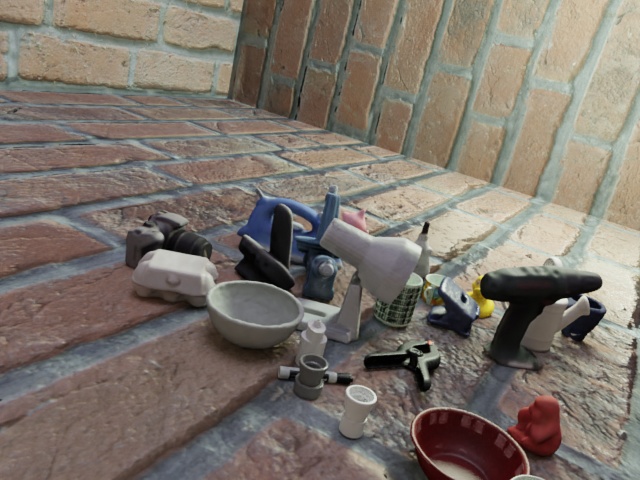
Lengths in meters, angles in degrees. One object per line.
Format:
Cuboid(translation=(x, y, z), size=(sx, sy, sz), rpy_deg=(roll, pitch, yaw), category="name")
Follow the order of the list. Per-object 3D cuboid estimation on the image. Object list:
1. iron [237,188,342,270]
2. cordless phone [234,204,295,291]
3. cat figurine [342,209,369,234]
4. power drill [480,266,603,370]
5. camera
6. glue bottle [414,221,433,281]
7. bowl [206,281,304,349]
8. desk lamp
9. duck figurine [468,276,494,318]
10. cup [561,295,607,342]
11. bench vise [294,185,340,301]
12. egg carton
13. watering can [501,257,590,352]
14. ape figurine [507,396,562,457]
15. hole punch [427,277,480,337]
Cuboid(translation=(-0.057, -0.029, 1.365), size=(0.258, 0.141, 0.119), rpy_deg=(15, 19, 5), category="iron")
Cuboid(translation=(-0.102, 0.002, 1.181), size=(0.094, 0.185, 0.147), rpy_deg=(-3, 25, -39), category="cordless phone")
Cuboid(translation=(0.095, -0.022, 1.486), size=(0.067, 0.118, 0.127), rpy_deg=(6, 21, -21), category="cat figurine")
Cuboid(translation=(0.408, 0.141, 1.105), size=(0.230, 0.208, 0.075), rpy_deg=(10, 20, -11), category="power drill")
Cuboid(translation=(-0.298, 0.006, 1.166), size=(0.136, 0.101, 0.143), rpy_deg=(19, 20, 15), category="camera")
Cuboid(translation=(0.226, 0.039, 1.321), size=(0.078, 0.173, 0.037), rpy_deg=(6, 21, -21), category="glue bottle")
Cuboid(translation=(-0.114, 0.136, 0.969), size=(0.167, 0.075, 0.167), rpy_deg=(12, 19, -4), category="bowl")
Cuboid(translation=(0.061, 0.075, 1.045), size=(0.203, 0.213, 0.118), rpy_deg=(15, 19, 3), category="desk lamp")
Cuboid(translation=(0.371, 0.122, 1.320), size=(0.077, 0.086, 0.105), rpy_deg=(21, 20, 20), category="duck figurine")
Cuboid(translation=(0.572, 0.179, 1.285), size=(0.118, 0.095, 0.091), rpy_deg=(2, 22, -30), category="cup")
Cuboid(translation=(0.022, 0.005, 1.205), size=(0.122, 0.220, 0.206), rpy_deg=(4, 21, -26), category="bench vise")
Cuboid(translation=(-0.265, 0.070, 1.058), size=(0.150, 0.069, 0.107), rpy_deg=(11, 19, -8), category="egg carton")
Cuboid(translation=(0.474, 0.128, 1.208), size=(0.173, 0.194, 0.100), rpy_deg=(8, 20, -16), category="watering can")
Cuboid(translation=(0.330, 0.273, 0.860), size=(0.076, 0.092, 0.078), rpy_deg=(21, 21, 20), category="ape figurine")
Cuboid(translation=(0.290, 0.138, 1.213), size=(0.101, 0.091, 0.109), rpy_deg=(19, 20, 14), category="hole punch")
